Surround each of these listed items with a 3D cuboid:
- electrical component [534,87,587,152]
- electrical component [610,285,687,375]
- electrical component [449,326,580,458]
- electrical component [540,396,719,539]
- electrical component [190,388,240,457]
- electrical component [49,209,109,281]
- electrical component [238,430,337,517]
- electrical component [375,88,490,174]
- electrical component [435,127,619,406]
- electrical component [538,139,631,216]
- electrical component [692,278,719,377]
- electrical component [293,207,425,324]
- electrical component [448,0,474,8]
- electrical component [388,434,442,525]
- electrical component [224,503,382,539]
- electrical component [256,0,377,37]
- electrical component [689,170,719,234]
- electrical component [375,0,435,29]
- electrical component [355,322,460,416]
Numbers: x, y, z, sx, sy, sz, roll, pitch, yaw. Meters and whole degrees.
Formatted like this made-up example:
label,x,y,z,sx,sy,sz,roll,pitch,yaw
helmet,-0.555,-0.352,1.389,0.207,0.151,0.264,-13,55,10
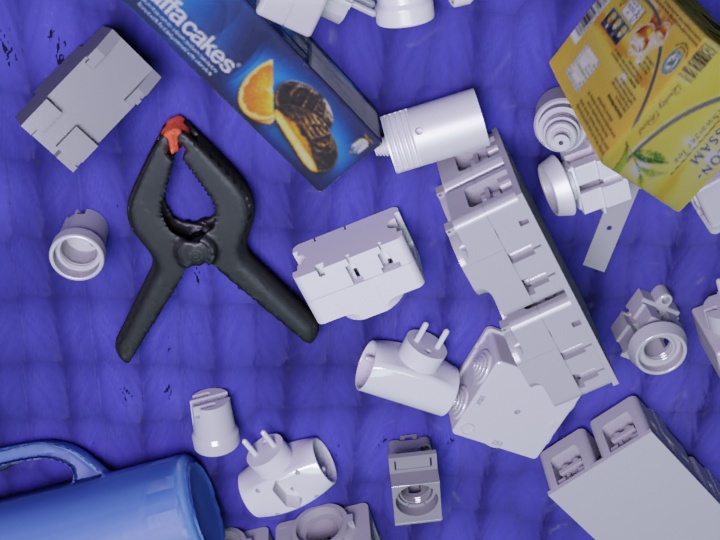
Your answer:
label,x,y,z,sx,sy,sz,roll,pitch,yaw
electrical component,0.144,-0.103,0.768,0.040,0.078,0.040,5,116,9
electrical component,0.239,0.053,0.881,0.048,0.055,0.066,21,119,-16
electrical component,0.130,0.106,0.912,0.100,0.048,0.099,19,119,-16
electrical component,0.261,0.206,0.976,0.105,0.060,0.186,-37,117,18
electrical component,-0.125,0.129,0.915,0.040,0.040,0.046,-5,117,-1
electrical component,-0.210,-0.020,0.811,0.040,0.046,0.040,-2,122,-3
electrical component,-0.073,0.170,0.941,0.077,0.043,0.079,-27,120,13
electrical component,0.049,-0.099,0.780,0.081,0.043,0.043,-16,122,7
electrical component,0.122,0.002,0.812,0.060,0.105,0.186,-26,120,12
electrical component,0.167,-0.069,0.807,0.055,0.048,0.066,-21,121,0
electrical component,0.301,0.042,0.872,0.047,0.065,0.076,-20,121,9
electrical component,0.000,0.000,0.835,0.089,0.050,0.055,-21,121,10
electrical component,0.081,-0.201,0.722,0.046,0.040,0.040,-14,122,-2
electrical component,0.047,0.183,0.945,0.042,0.063,0.081,-6,123,-1
electrical component,-0.074,0.283,0.976,0.186,0.105,0.060,-15,122,5
electrical component,-0.023,-0.184,0.698,0.076,0.083,0.047,22,118,-16
electrical component,0.269,-0.087,0.771,0.100,0.099,0.048,-29,132,14
electrical component,0.028,-0.191,0.725,0.040,0.040,0.046,-8,116,1
electrical component,0.047,0.076,0.889,0.077,0.044,0.079,19,119,-15
